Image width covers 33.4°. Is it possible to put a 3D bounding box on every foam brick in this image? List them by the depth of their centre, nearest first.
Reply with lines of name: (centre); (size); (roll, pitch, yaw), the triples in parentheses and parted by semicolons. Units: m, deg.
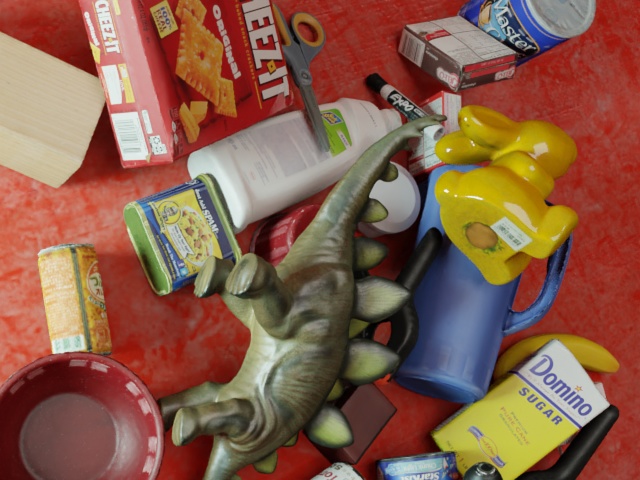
foam brick: (0.030, 0.188, 1.106); (0.051, 0.053, 0.078); (48, 60, -11)

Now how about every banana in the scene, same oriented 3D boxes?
banana: (0.271, 0.144, 1.257); (0.197, 0.037, 0.069); (-12, 89, -30)

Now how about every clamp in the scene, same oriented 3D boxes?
clamp: (0.076, 0.063, 1.114); (0.039, 0.120, 0.171); (24, 56, -51)
clamp: (0.264, 0.280, 1.198); (0.209, 0.036, 0.164); (-15, 112, -24)

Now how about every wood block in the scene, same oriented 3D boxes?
wood block: (-0.310, -0.136, 0.972); (0.205, 0.090, 0.091); (24, 68, -22)

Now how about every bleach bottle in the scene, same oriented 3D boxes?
bleach bottle: (-0.011, -0.090, 1.137); (0.250, 0.068, 0.102); (-21, 75, -32)

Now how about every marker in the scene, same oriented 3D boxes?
marker: (0.094, -0.152, 1.200); (0.020, 0.020, 0.121); (-24, 52, -31)

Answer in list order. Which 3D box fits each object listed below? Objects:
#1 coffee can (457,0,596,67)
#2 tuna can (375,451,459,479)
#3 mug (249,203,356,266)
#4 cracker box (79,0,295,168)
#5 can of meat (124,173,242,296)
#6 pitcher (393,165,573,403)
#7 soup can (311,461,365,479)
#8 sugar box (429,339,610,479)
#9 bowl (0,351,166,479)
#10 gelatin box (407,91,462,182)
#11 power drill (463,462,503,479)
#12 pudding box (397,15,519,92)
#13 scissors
coffee can: (0.242, -0.267, 1.273); (0.102, 0.141, 0.103); (7, 76, -27)
tuna can: (0.101, 0.242, 1.113); (0.086, 0.086, 0.034); (-1, 78, -29)
mug: (-0.007, 0.001, 1.110); (0.093, 0.082, 0.117); (49, 61, -10)
cracker box: (-0.119, -0.179, 1.031); (0.213, 0.072, 0.164); (-34, 117, -51)
can of meat: (-0.137, -0.004, 1.056); (0.083, 0.058, 0.102); (-23, 90, -29)
pitcher: (0.165, 0.050, 1.161); (0.144, 0.149, 0.242); (24, 71, -24)
soup can: (-0.002, 0.275, 1.059); (0.102, 0.069, 0.068); (-29, 93, -31)
sugar box: (0.217, 0.196, 1.165); (0.176, 0.048, 0.093); (-37, 87, -3)
bowl: (-0.223, 0.182, 0.958); (0.162, 0.055, 0.162); (3, 81, -18)
gelatin box: (0.131, -0.116, 1.217); (0.030, 0.073, 0.089); (6, 75, -28)
power drill: (0.101, 0.318, 1.069); (0.187, 0.057, 0.184); (-13, 122, -25)
pudding box: (0.160, -0.218, 1.240); (0.089, 0.039, 0.114); (-16, 44, -31)
scissors: (-0.008, -0.182, 1.156); (0.096, 0.016, 0.202); (-15, 67, -40)
